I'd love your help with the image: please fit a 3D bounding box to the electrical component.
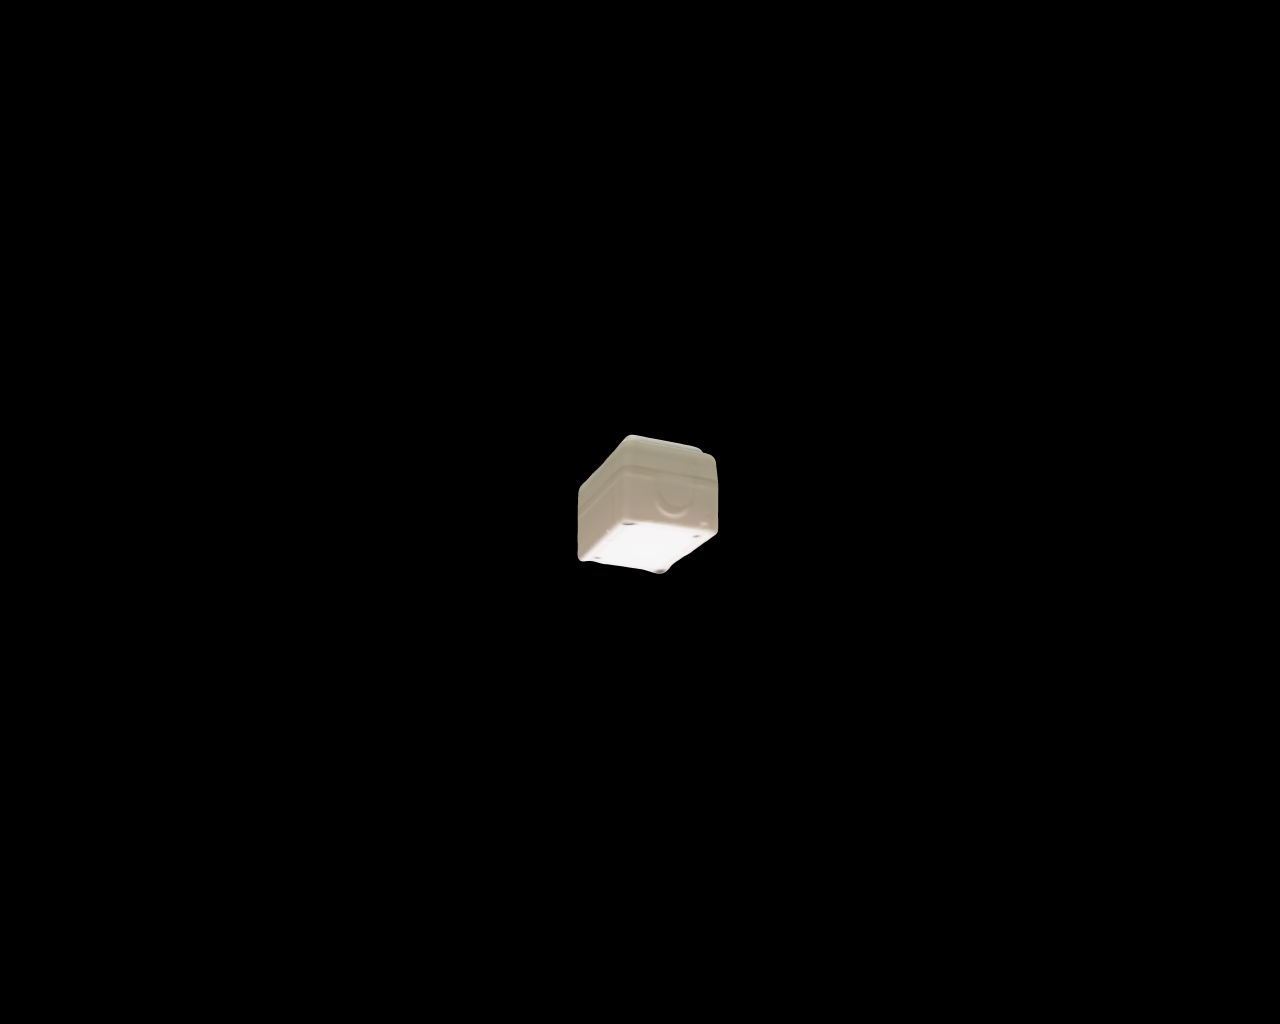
[{"bbox_3d":[0.001,-0.003,0.650,0.062,0.061,0.096,9,-24,-22],"label":"electrical component"}]
